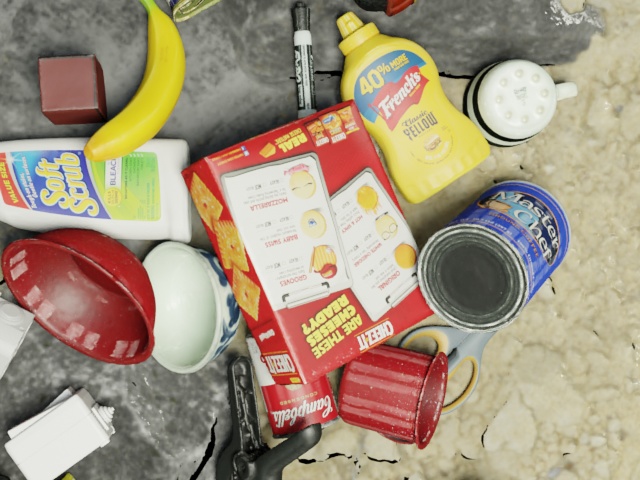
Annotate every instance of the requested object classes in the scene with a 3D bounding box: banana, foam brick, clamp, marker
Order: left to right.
[{"bbox_3d":[-0.229,-0.140,0.994,0.051,0.078,0.053,-5,87,-5],"label":"foam brick"},{"bbox_3d":[-0.164,-0.141,0.991,0.069,0.037,0.197,22,56,-18],"label":"banana"},{"bbox_3d":[-0.065,0.195,0.995,0.039,0.120,0.172,-2,130,-40],"label":"clamp"},{"bbox_3d":[-0.015,-0.172,1.045,0.020,0.020,0.121,-4,89,-6],"label":"marker"}]

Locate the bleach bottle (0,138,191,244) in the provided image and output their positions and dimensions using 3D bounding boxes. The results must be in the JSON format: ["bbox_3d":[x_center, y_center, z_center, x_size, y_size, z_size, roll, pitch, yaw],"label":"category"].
[{"bbox_3d":[-0.248,-0.044,0.998,0.250,0.068,0.102,-1,86,-4],"label":"bleach bottle"}]

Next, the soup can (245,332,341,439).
[{"bbox_3d":[-0.026,0.130,1.013,0.068,0.068,0.102,-16,89,-6],"label":"soup can"}]

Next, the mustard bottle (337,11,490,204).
[{"bbox_3d":[0.076,-0.137,1.034,0.096,0.058,0.191,-34,92,0],"label":"mustard bottle"}]

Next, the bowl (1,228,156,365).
[{"bbox_3d":[-0.208,0.041,0.973,0.162,0.162,0.055,35,53,-4],"label":"bowl"}]

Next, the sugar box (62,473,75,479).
[{"bbox_3d":[-0.281,0.307,0.995,0.176,0.048,0.093,-35,92,-7],"label":"sugar box"}]

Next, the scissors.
[{"bbox_3d":[0.151,0.077,1.057,0.096,0.016,0.202,32,86,-4],"label":"scissors"}]

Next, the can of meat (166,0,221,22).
[{"bbox_3d":[-0.116,-0.271,1.019,0.102,0.057,0.084,-31,90,-6],"label":"can of meat"}]

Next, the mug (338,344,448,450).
[{"bbox_3d":[0.069,0.151,1.011,0.082,0.117,0.093,11,47,21],"label":"mug"}]

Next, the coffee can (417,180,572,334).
[{"bbox_3d":[0.163,0.012,0.982,0.103,0.140,0.103,11,113,25],"label":"coffee can"}]

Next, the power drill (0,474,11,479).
[{"bbox_3d":[-0.357,0.163,0.946,0.184,0.057,0.188,9,115,1],"label":"power drill"}]

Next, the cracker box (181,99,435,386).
[{"bbox_3d":[-0.006,0.001,0.966,0.164,0.072,0.214,-25,94,-28],"label":"cracker box"}]
